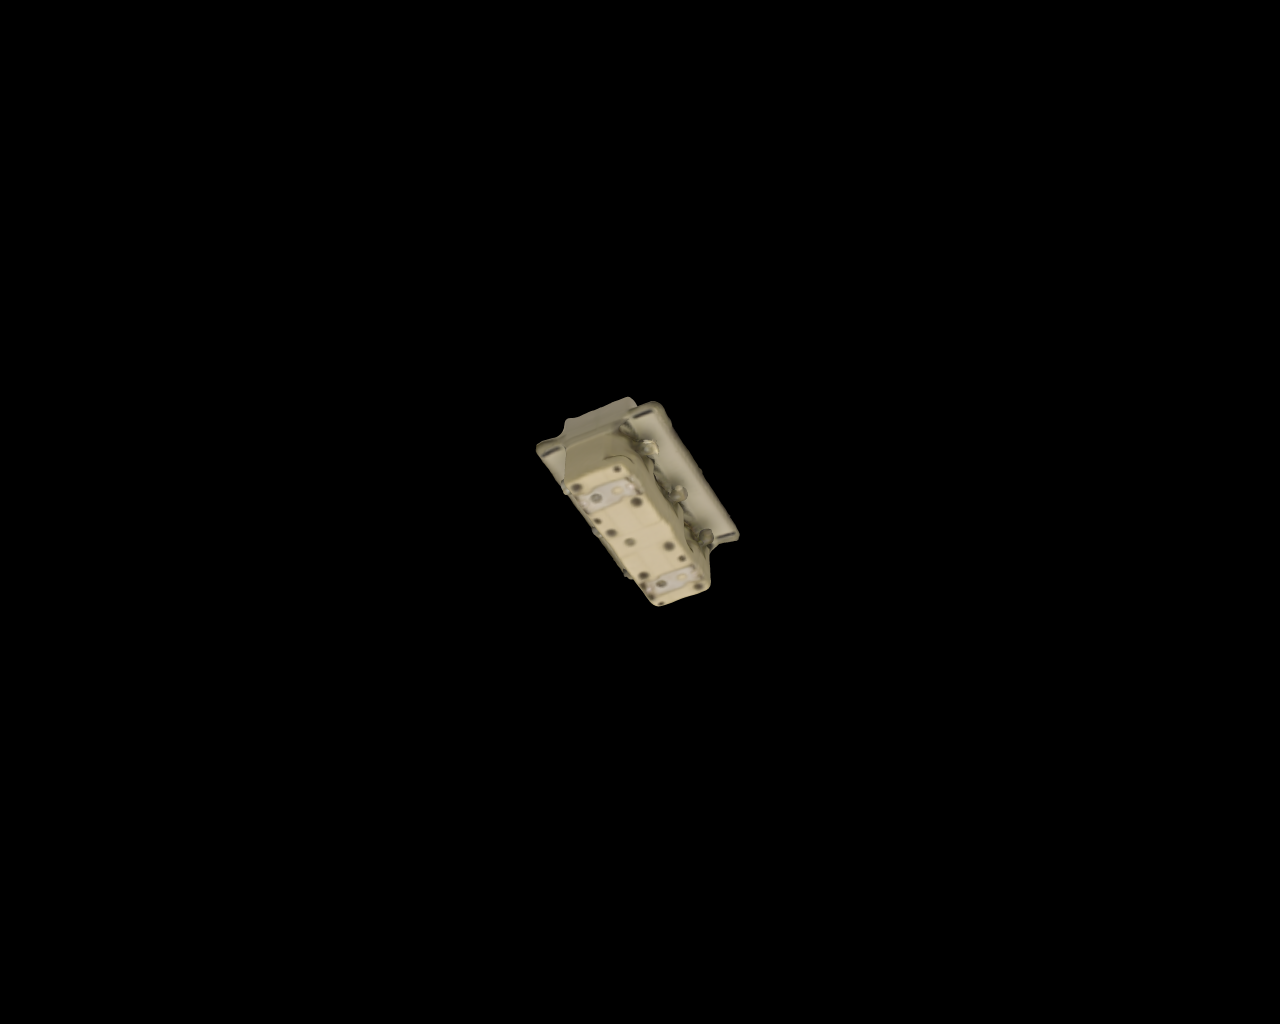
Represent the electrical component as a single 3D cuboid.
[{"bbox_3d":[0.001,-0.003,0.650,0.078,0.063,0.121,-20,-50,17],"label":"electrical component"}]
